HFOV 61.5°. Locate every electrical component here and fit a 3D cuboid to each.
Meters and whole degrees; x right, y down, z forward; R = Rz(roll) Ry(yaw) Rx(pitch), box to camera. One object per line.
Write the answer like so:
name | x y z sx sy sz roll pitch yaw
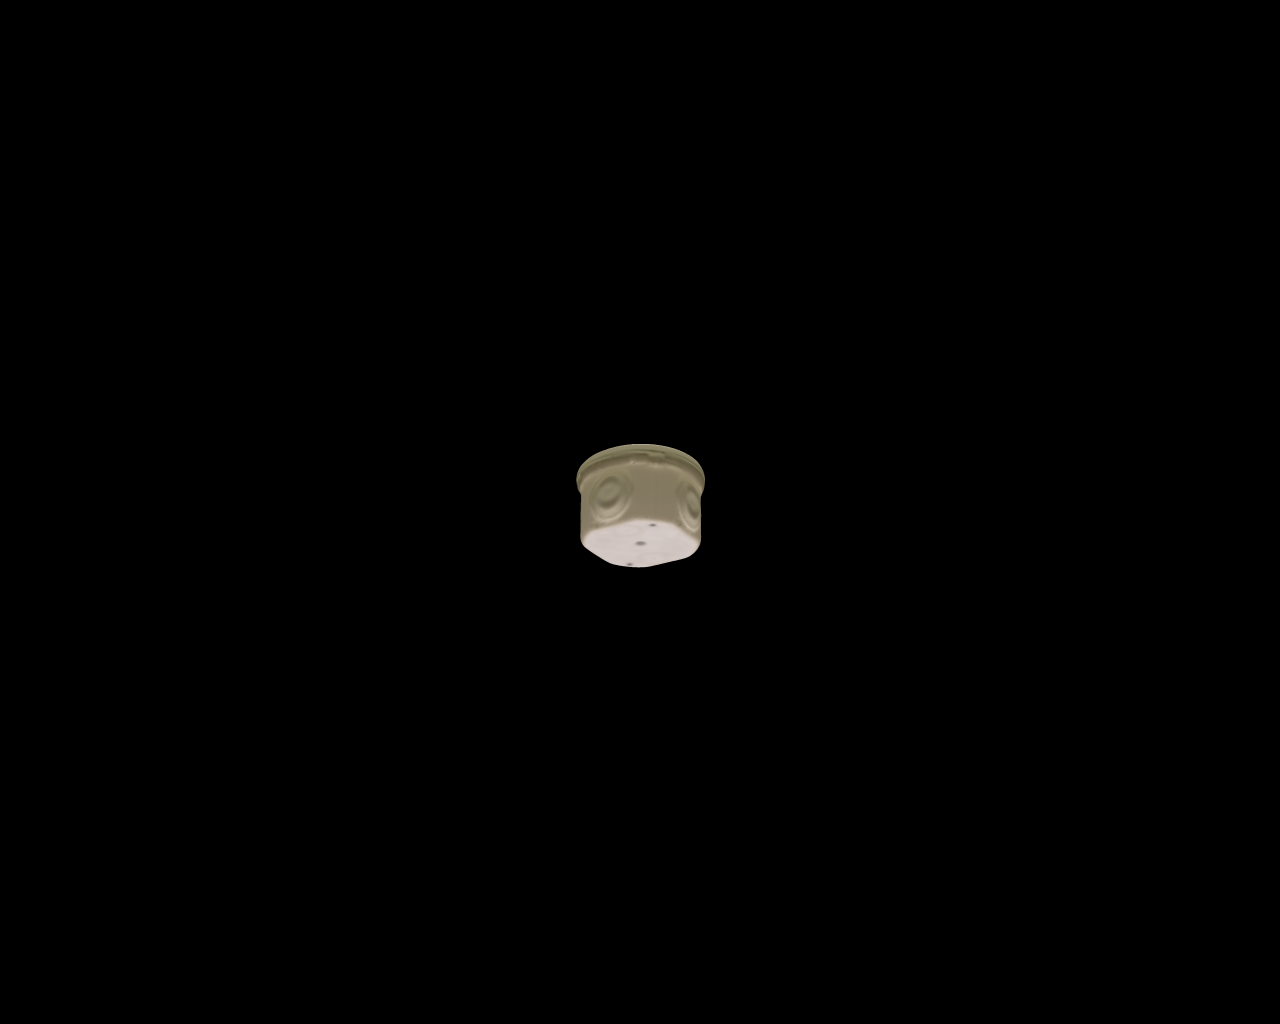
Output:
electrical component | 0.001 -0.003 0.650 0.080 0.051 0.080 0 -27 0
